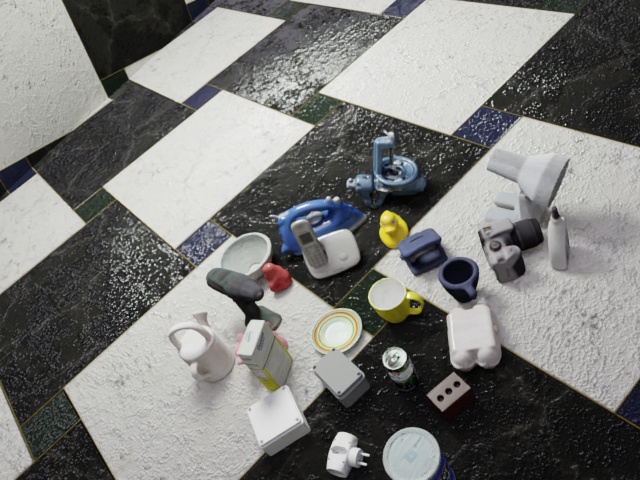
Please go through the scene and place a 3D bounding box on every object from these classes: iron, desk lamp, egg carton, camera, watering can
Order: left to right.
[{"bbox_3d":[-0.300,0.256,1.411,0.101,0.195,0.172,-31,43,-2],"label":"watering can"},{"bbox_3d":[-0.008,-0.062,1.596,0.258,0.142,0.118,-22,43,8],"label":"iron"},{"bbox_3d":[0.327,0.207,1.217,0.107,0.070,0.150,-13,45,17],"label":"egg carton"},{"bbox_3d":[0.445,0.003,1.325,0.136,0.101,0.143,-19,44,11],"label":"camera"},{"bbox_3d":[0.478,-0.122,1.342,0.202,0.214,0.118,16,59,38],"label":"desk lamp"}]

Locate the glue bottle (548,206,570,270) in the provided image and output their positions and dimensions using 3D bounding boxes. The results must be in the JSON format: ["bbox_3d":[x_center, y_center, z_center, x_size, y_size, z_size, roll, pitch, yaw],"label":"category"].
[{"bbox_3d":[0.519,-0.014,1.249,0.037,0.174,0.078,2,51,30],"label":"glue bottle"}]

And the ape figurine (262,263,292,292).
[{"bbox_3d":[-0.124,0.094,1.546,0.076,0.092,0.078,0,50,28],"label":"ape figurine"}]

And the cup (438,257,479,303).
[{"bbox_3d":[0.327,0.107,1.293,0.091,0.095,0.117,-28,43,1],"label":"cup"}]

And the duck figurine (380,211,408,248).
[{"bbox_3d":[0.187,-0.041,1.515,0.077,0.086,0.104,-14,45,16],"label":"duck figurine"}]

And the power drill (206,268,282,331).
[{"bbox_3d":[-0.182,0.151,1.437,0.228,0.209,0.076,20,61,40],"label":"power drill"}]

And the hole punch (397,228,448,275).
[{"bbox_3d":[0.247,0.017,1.424,0.108,0.091,0.101,-27,43,3],"label":"hole punch"}]

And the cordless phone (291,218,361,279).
[{"bbox_3d":[0.014,0.005,1.489,0.147,0.186,0.094,-23,43,7],"label":"cordless phone"}]

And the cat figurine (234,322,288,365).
[{"bbox_3d":[-0.155,0.256,1.390,0.067,0.118,0.128,26,65,42],"label":"cat figurine"}]

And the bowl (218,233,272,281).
[{"bbox_3d":[-0.200,0.064,1.628,0.167,0.075,0.167,-15,45,15],"label":"bowl"}]

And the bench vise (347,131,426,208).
[{"bbox_3d":[0.168,-0.186,1.562,0.207,0.220,0.121,-25,43,4],"label":"bench vise"}]
